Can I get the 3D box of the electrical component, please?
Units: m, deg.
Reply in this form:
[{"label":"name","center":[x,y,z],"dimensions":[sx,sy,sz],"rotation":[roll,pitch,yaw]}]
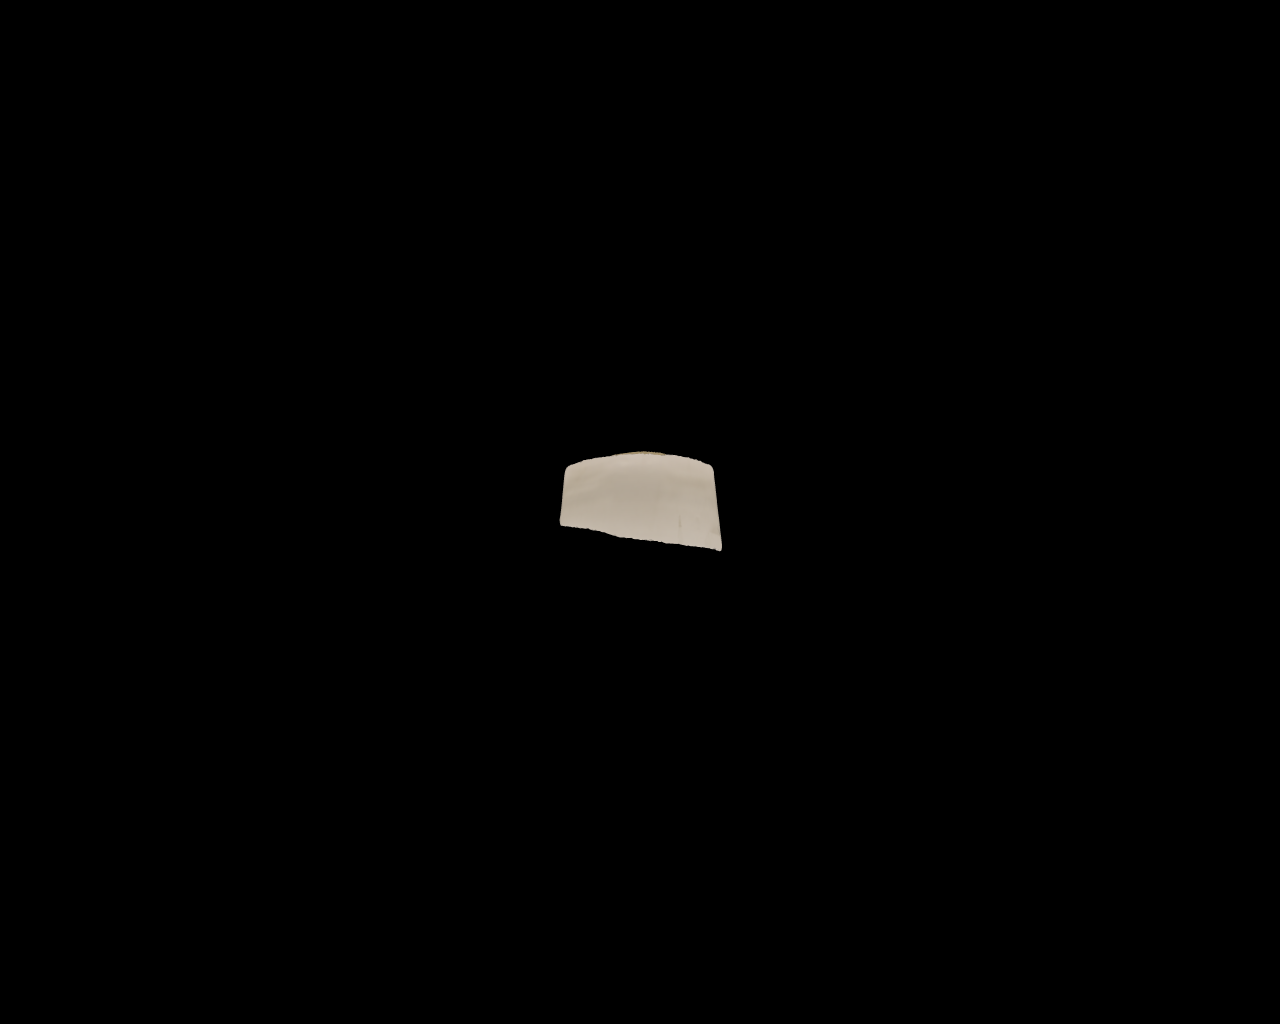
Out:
[{"label":"electrical component","center":[0.001,-0.003,0.650],"dimensions":[0.099,0.064,0.099],"rotation":[0,-9,0]}]
